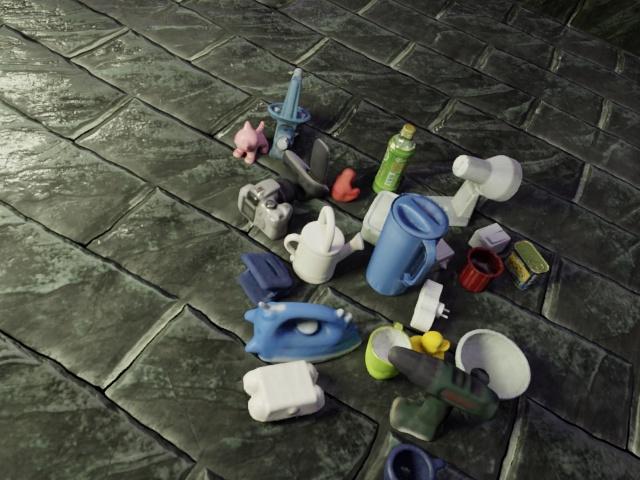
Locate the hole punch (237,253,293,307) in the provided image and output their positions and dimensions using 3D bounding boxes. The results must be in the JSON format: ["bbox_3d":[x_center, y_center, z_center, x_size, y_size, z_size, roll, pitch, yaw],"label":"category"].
[{"bbox_3d":[-0.118,0.075,1.265,0.101,0.091,0.108,-21,59,-31],"label":"hole punch"}]

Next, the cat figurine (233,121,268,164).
[{"bbox_3d":[-0.184,-0.270,1.527,0.067,0.118,0.128,30,48,10],"label":"cat figurine"}]

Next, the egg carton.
[{"bbox_3d":[-0.069,0.293,1.106,0.151,0.069,0.107,-6,52,-22],"label":"egg carton"}]

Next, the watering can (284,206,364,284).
[{"bbox_3d":[0.012,0.003,1.298,0.173,0.194,0.100,-13,55,-26],"label":"watering can"}]

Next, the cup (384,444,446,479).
[{"bbox_3d":[0.164,0.429,1.042,0.118,0.095,0.091,-4,52,-20],"label":"cup"}]

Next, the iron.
[{"bbox_3d":[-0.021,0.173,1.176,0.259,0.141,0.118,3,49,-14],"label":"iron"}]

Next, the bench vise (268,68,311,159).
[{"bbox_3d":[-0.072,-0.336,1.549,0.122,0.220,0.207,-2,51,-18],"label":"bench vise"}]

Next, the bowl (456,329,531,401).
[{"bbox_3d":[0.364,0.283,1.245,0.167,0.075,0.167,9,48,-10],"label":"bowl"}]

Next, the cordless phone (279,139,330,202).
[{"bbox_3d":[-0.028,-0.205,1.473,0.094,0.185,0.147,-27,62,-34],"label":"cordless phone"}]

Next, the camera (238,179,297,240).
[{"bbox_3d":[-0.109,-0.097,1.411,0.143,0.101,0.137,42,51,20],"label":"camera"}]

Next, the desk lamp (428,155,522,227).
[{"bbox_3d":[0.403,-0.137,1.528,0.203,0.213,0.117,0,50,-17],"label":"desk lamp"}]

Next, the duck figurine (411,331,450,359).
[{"bbox_3d":[0.230,0.230,1.242,0.104,0.086,0.077,11,48,-7],"label":"duck figurine"}]

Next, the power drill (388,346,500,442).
[{"bbox_3d":[0.210,0.299,1.093,0.229,0.208,0.075,20,47,0],"label":"power drill"}]

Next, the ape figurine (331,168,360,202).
[{"bbox_3d":[0.070,-0.151,1.519,0.076,0.092,0.077,-14,55,-27],"label":"ape figurine"}]
